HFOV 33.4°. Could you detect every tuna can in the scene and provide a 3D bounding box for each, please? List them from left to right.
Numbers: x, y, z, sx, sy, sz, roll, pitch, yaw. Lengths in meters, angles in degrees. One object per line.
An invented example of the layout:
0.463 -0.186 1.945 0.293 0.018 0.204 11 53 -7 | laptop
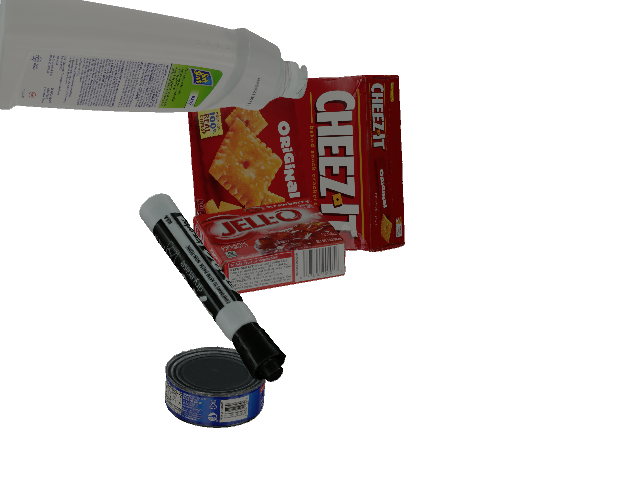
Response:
-0.089 0.124 0.906 0.086 0.034 0.086 4 20 -2 | tuna can

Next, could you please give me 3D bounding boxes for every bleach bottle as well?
-0.136 -0.141 0.876 0.250 0.068 0.103 5 -29 -18 | bleach bottle

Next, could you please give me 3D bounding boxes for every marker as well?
-0.054 0.023 0.531 0.020 0.020 0.121 0 42 -48 | marker

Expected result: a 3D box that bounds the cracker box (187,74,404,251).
-0.028 -0.074 1.042 0.214 0.164 0.071 2 9 35 | cracker box

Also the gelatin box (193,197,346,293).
-0.036 0.002 0.735 0.089 0.030 0.073 -9 29 -18 | gelatin box
